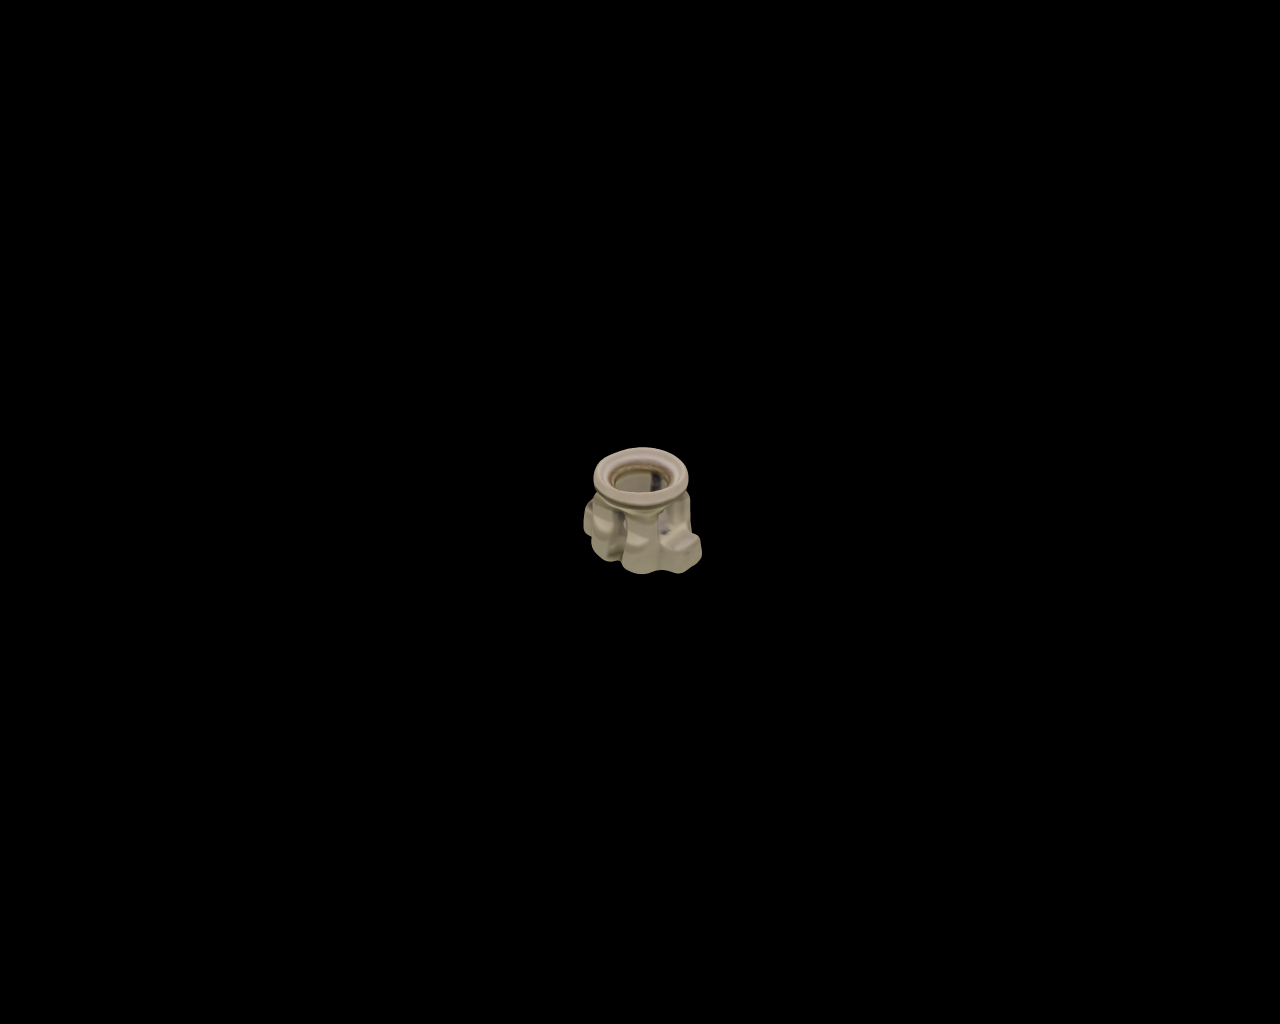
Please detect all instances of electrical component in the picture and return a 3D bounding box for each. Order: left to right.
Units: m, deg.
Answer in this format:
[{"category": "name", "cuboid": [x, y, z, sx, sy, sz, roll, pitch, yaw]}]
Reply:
[{"category": "electrical component", "cuboid": [0.001, -0.003, 0.650, 0.078, 0.056, 0.058, 24, 41, 31]}]
